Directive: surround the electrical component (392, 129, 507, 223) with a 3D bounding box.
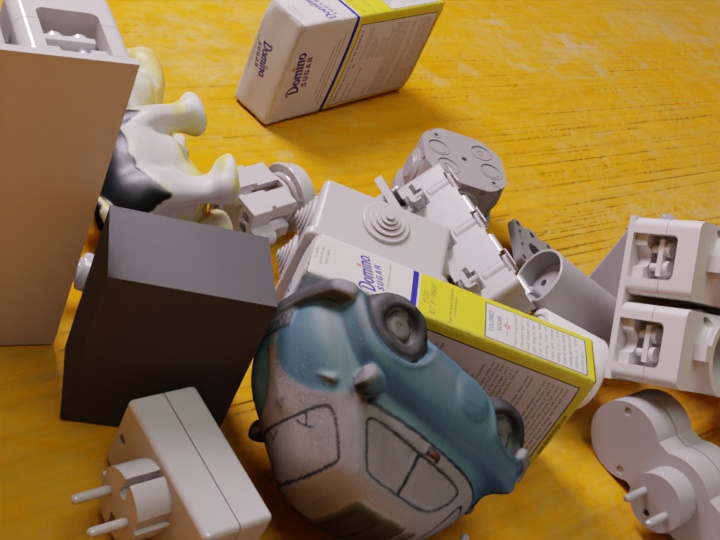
[{"bbox_3d":[0.069,-0.065,0.817,0.080,0.051,0.080,17,38,-14],"label":"electrical component"}]

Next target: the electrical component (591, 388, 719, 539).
[{"bbox_3d":[0.190,0.137,0.654,0.074,0.052,0.138,-10,51,-40],"label":"electrical component"}]

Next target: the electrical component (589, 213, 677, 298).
[{"bbox_3d":[0.213,0.006,0.785,0.062,0.096,0.061,-16,58,-43],"label":"electrical component"}]

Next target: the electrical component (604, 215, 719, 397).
[{"bbox_3d":[0.252,0.033,0.726,0.186,0.105,0.060,11,-3,-42],"label":"electrical component"}]

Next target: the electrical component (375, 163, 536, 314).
[{"bbox_3d":[0.062,-0.010,0.728,0.121,0.063,0.078,60,7,36],"label":"electrical component"}]

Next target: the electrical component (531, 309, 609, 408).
[{"bbox_3d":[0.130,0.060,0.707,0.047,0.055,0.055,24,37,-11],"label":"electrical component"}]

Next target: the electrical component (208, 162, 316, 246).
[{"bbox_3d":[-0.063,-0.045,0.716,0.055,0.048,0.066,-20,57,-36],"label":"electrical component"}]

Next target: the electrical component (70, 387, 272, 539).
[{"bbox_3d":[-0.099,0.107,0.512,0.076,0.047,0.083,-9,51,-40],"label":"electrical component"}]

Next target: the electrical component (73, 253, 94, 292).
[{"bbox_3d":[-0.132,0.009,0.613,0.078,0.040,0.040,20,38,-10],"label":"electrical component"}]

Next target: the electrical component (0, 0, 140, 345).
[{"bbox_3d":[-0.188,-0.047,0.522,0.105,0.186,0.060,0,45,-32],"label":"electrical component"}]

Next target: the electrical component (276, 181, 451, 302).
[{"bbox_3d":[0.000,0.000,0.660,0.100,0.099,0.048,21,50,-9],"label":"electrical component"}]

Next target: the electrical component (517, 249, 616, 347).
[{"bbox_3d":[0.141,0.019,0.763,0.077,0.043,0.079,35,0,-28],"label":"electrical component"}]

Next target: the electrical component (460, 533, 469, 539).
[{"bbox_3d":[0.053,0.165,0.541,0.077,0.044,0.079,29,37,2],"label":"electrical component"}]
